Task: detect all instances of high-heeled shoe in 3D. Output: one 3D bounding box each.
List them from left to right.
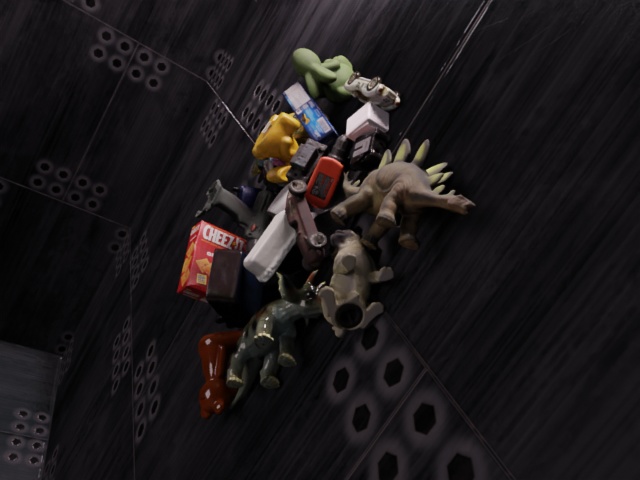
[{"bbox_3d":[-0.003,-0.004,1.225,0.249,0.086,0.145,-38,2,11],"label":"high-heeled shoe"}]

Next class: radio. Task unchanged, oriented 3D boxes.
[{"bbox_3d":[-0.199,0.123,1.285,0.229,0.073,0.131,72,-157,-63],"label":"radio"}]

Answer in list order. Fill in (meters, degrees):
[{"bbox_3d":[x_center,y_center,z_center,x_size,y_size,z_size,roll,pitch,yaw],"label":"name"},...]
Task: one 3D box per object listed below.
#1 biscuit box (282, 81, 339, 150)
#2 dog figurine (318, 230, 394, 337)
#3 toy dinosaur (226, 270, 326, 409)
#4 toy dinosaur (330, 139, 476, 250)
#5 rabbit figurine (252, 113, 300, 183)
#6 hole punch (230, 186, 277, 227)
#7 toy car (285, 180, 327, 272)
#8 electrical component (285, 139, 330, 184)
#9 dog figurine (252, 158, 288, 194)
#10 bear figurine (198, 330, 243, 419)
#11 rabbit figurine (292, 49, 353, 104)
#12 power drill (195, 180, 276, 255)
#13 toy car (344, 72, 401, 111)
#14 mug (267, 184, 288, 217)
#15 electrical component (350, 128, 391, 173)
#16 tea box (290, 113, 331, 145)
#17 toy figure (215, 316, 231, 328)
[{"bbox_3d":[-0.022,-0.317,1.385,0.059,0.062,0.203,-35,62,10],"label":"biscuit box"},{"bbox_3d":[0.049,0.077,1.032,0.172,0.121,0.191,-58,15,7],"label":"dog figurine"},{"bbox_3d":[-0.114,0.207,1.175,0.404,0.131,0.192,-46,21,39],"label":"toy dinosaur"},{"bbox_3d":[0.123,-0.085,0.984,0.198,0.105,0.472,-50,24,-13],"label":"toy dinosaur"},{"bbox_3d":[-0.075,-0.218,1.366,0.122,0.173,0.162,4,65,61],"label":"rabbit figurine"},{"bbox_3d":[-0.179,-0.084,1.496,0.092,0.142,0.115,-132,56,-62],"label":"hole punch"},{"bbox_3d":[-0.036,-0.031,1.081,0.089,0.053,0.202,102,153,-55],"label":"toy car"},{"bbox_3d":[-0.025,-0.172,1.289,0.058,0.134,0.115,24,77,18],"label":"electrical component"},{"bbox_3d":[-0.130,-0.199,1.520,0.219,0.108,0.191,149,107,-72],"label":"dog figurine"},{"bbox_3d":[-0.232,0.324,1.301,0.120,0.132,0.196,-40,55,46],"label":"bear figurine"},{"bbox_3d":[-0.002,-0.430,1.419,0.121,0.170,0.159,-46,33,32],"label":"rabbit figurine"},{"bbox_3d":[-0.211,-0.046,1.386,0.086,0.207,0.232,-30,37,61],"label":"power drill"},{"bbox_3d":[0.119,-0.343,1.248,0.056,0.073,0.202,-56,29,9],"label":"toy car"},{"bbox_3d":[-0.071,-0.095,1.371,0.110,0.080,0.107,14,73,56],"label":"mug"},{"bbox_3d":[0.099,-0.191,1.192,0.119,0.047,0.075,-12,57,54],"label":"electrical component"},{"bbox_3d":[-0.052,-0.307,1.515,0.170,0.068,0.098,2,70,61],"label":"tea box"},{"bbox_3d":[-0.227,0.143,1.445,0.089,0.082,0.180,-21,43,33],"label":"toy figure"}]
